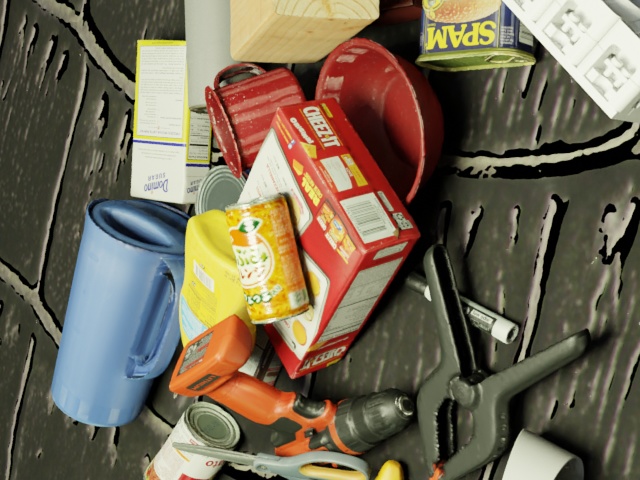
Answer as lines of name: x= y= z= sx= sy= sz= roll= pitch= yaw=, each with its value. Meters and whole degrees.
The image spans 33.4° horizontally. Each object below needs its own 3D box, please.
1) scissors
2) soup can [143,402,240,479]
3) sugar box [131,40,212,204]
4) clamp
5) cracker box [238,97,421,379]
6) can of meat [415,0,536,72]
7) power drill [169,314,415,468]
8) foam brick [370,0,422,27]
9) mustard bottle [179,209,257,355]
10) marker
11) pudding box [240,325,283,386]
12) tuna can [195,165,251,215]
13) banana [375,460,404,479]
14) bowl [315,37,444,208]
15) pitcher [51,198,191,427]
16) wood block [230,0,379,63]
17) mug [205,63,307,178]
scissors: x=-0.039 y=0.226 z=1.032 sx=0.202 sy=0.096 sz=0.016 roll=-3 pitch=46 yaw=27
soup can: x=-0.137 y=0.232 z=1.147 sx=0.068 sy=0.068 sz=0.102 roll=50 pitch=120 yaw=29
sugar box: x=-0.162 y=-0.131 z=1.179 sx=0.094 sy=0.048 sz=0.176 roll=10 pitch=101 yaw=41
clamp: x=0.126 y=0.117 z=0.917 sx=0.165 sy=0.036 sz=0.210 roll=40 pitch=124 yaw=33
cracker box: x=-0.006 y=0.001 z=0.985 sx=0.164 sy=0.072 sz=0.214 roll=59 pitch=146 yaw=25
can of meat: x=0.134 y=-0.191 z=0.908 sx=0.102 sy=0.057 sz=0.084 roll=3 pitch=90 yaw=41
power drill: x=-0.029 y=0.144 z=0.980 sx=0.185 sy=0.187 sz=0.057 roll=-34 pitch=28 yaw=44
foam brick: x=0.067 y=-0.228 z=0.969 sx=0.078 sy=0.051 sz=0.053 roll=-1 pitch=89 yaw=41
mustard bottle: x=-0.099 y=0.070 z=1.040 sx=0.096 sy=0.058 sz=0.192 roll=43 pitch=139 yaw=30
marker: x=0.122 y=0.057 z=0.946 sx=0.121 sy=0.020 sz=0.020 roll=29 pitch=109 yaw=38
pudding box: x=-0.080 y=0.090 z=1.113 sx=0.114 sy=0.039 sz=0.090 roll=39 pitch=117 yaw=37
tuna can: x=-0.091 y=-0.035 z=1.124 sx=0.086 sy=0.033 sz=0.086 roll=1 pitch=92 yaw=42
banana: x=0.074 y=0.306 z=0.984 sx=0.070 sy=0.037 sz=0.198 roll=-23 pitch=76 yaw=23
bowl: x=0.061 y=-0.102 z=0.955 sx=0.162 sy=0.055 sz=0.162 roll=29 pitch=126 yaw=50
pitcher: x=-0.214 y=0.087 z=1.174 sx=0.145 sy=0.149 sz=0.243 roll=20 pitch=112 yaw=1
wood block: x=-0.021 y=-0.221 z=0.956 sx=0.206 sy=0.090 sz=0.091 roll=178 pitch=92 yaw=-76
mug: x=-0.062 y=-0.125 z=1.032 sx=0.093 sy=0.081 sz=0.117 roll=89 pitch=157 yaw=-57
